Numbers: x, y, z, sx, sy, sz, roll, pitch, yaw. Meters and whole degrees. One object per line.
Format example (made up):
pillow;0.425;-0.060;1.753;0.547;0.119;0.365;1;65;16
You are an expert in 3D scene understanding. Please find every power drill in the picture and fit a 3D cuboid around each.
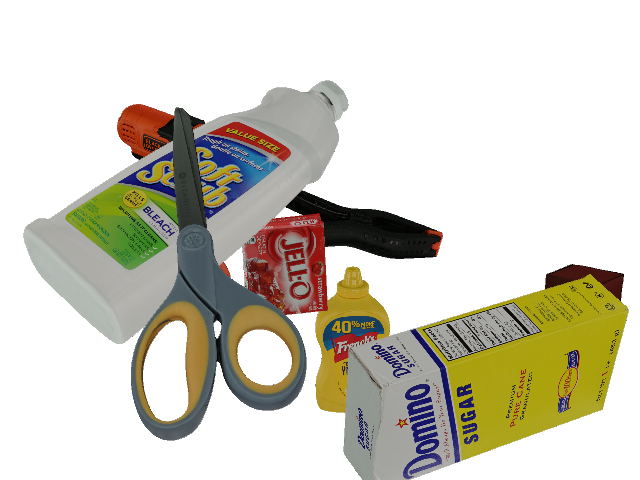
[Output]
power drill;-0.134;-0.038;1.116;0.185;0.188;0.057;24;36;32

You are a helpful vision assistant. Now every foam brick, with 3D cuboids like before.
foam brick;0.232;0.066;0.947;0.053;0.078;0.051;12;19;39

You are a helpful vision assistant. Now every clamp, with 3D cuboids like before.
clamp;0.036;-0.011;1.204;0.210;0.036;0.164;14;22;-5

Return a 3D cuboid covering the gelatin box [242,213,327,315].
gelatin box;-0.032;0.023;0.959;0.073;0.089;0.030;-5;25;-7

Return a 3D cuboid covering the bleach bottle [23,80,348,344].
bleach bottle;-0.081;-0.041;0.762;0.103;0.250;0.068;39;-27;21

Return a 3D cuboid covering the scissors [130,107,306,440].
scissors;-0.048;0.011;0.562;0.096;0.201;0.016;5;-32;5

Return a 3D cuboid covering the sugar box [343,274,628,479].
sugar box;0.102;0.088;0.664;0.176;0.093;0.048;-17;40;-22

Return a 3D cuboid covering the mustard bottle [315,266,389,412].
mustard bottle;0.042;0.126;1.383;0.096;0.192;0.058;-2;18;-4
